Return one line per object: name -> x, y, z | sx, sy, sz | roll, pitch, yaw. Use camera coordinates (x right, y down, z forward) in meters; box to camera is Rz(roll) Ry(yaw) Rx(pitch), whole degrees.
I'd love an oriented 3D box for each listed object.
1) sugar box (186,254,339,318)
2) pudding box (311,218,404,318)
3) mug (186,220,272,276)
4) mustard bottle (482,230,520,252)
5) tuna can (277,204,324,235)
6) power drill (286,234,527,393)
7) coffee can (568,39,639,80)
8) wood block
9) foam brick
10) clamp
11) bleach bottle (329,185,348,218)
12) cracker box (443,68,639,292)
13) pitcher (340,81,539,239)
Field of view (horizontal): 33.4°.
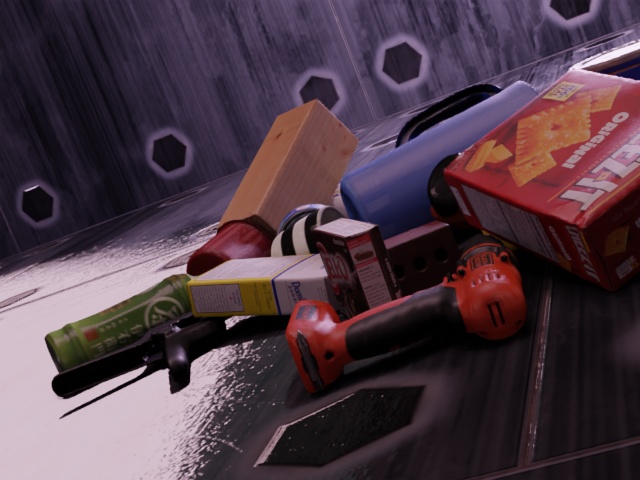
sugar box -> -0.042, 0.047, 1.114 | 0.177, 0.048, 0.093 | -1, 16, 33
pudding box -> 0.035, 0.029, 0.978 | 0.039, 0.090, 0.114 | -23, 9, -15
mug -> -0.100, 0.037, 1.307 | 0.117, 0.093, 0.081 | 21, 33, 19
mustard bottle -> 0.246, -0.036, 0.969 | 0.192, 0.058, 0.096 | -14, 9, 37
tuna can -> -0.008, 0.002, 1.257 | 0.086, 0.086, 0.034 | -21, 10, 1
power drill -> 0.071, 0.052, 0.858 | 0.188, 0.057, 0.184 | -20, 9, 10
coffee can -> 0.310, -0.116, 1.021 | 0.103, 0.140, 0.103 | -21, 9, 3
wood block -> -0.041, -0.075, 1.409 | 0.091, 0.090, 0.206 | -17, 39, 47
foam brick -> 0.091, 0.020, 1.020 | 0.078, 0.053, 0.051 | -23, 9, -3
clamp -> -0.153, 0.110, 1.108 | 0.165, 0.036, 0.209 | -9, 12, 36
bleach bottle -> 0.022, -0.043, 1.450 | 0.251, 0.068, 0.102 | -10, 22, 43
cracker box -> 0.223, -0.060, 0.877 | 0.164, 0.072, 0.214 | -38, 25, -9
pitcher -> 0.146, -0.078, 1.207 | 0.242, 0.145, 0.149 | -25, 9, -4
